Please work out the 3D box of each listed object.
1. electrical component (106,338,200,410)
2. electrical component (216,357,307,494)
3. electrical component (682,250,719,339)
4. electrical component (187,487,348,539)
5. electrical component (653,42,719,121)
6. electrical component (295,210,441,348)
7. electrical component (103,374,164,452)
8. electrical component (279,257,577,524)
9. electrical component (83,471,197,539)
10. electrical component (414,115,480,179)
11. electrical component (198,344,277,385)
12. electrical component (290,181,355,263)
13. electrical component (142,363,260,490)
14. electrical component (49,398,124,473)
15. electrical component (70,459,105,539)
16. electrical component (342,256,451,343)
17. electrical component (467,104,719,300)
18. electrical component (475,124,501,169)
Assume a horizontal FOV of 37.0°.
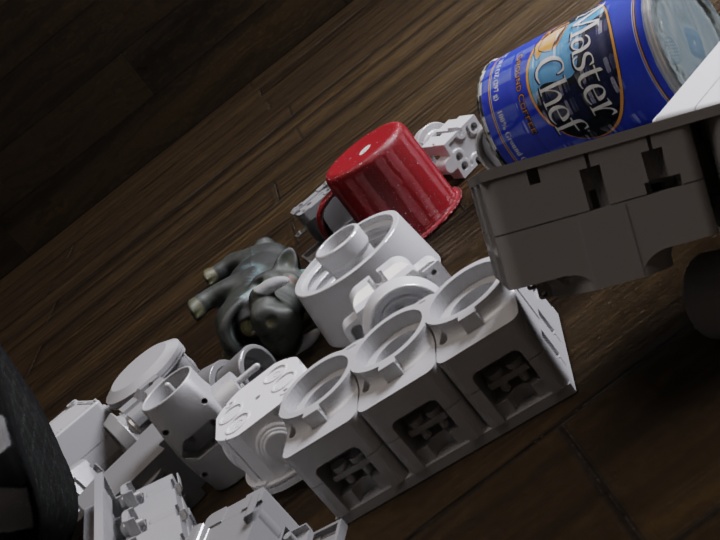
[{"bbox_3d":[-0.174,0.101,0.927,0.080,0.051,0.080,-35,18,13],"label":"electrical component"},{"bbox_3d":[-0.050,0.098,0.681,0.080,0.051,0.080,-35,18,13],"label":"electrical component"},{"bbox_3d":[0.178,0.008,0.467,0.078,0.040,0.040,-13,31,54],"label":"electrical component"},{"bbox_3d":[-0.055,0.165,0.504,0.079,0.063,0.121,-31,19,22],"label":"electrical component"},{"bbox_3d":[0.222,-0.092,0.593,0.096,0.061,0.061,-47,19,-24],"label":"electrical component"},{"bbox_3d":[0.000,0.000,0.813,0.108,0.060,0.108,-35,18,13],"label":"electrical component"},{"bbox_3d":[-0.163,0.122,0.844,0.057,0.058,0.078,-41,17,-18],"label":"electrical component"},{"bbox_3d":[0.034,0.060,0.592,0.150,0.061,0.089,-33,18,17],"label":"electrical component"},{"bbox_3d":[-0.122,0.167,0.622,0.063,0.078,0.121,-25,16,-8],"label":"electrical component"},{"bbox_3d":[0.079,-0.108,0.954,0.066,0.048,0.055,-46,26,-24],"label":"electrical component"},{"bbox_3d":[-0.093,0.086,0.812,0.055,0.045,0.045,-28,20,32],"label":"electrical component"},{"bbox_3d":[-0.024,-0.043,0.967,0.081,0.063,0.042,-41,18,-6],"label":"electrical component"},{"bbox_3d":[-0.093,0.096,0.732,0.079,0.077,0.043,-39,17,-2],"label":"electrical component"},{"bbox_3d":[-0.244,0.155,0.928,0.096,0.061,0.062,-42,16,-30],"label":"electrical component"},{"bbox_3d":[-0.222,0.178,0.808,0.081,0.042,0.064,-56,-10,31],"label":"electrical component"},{"bbox_3d":[0.028,0.028,0.694,0.078,0.058,0.057,-38,14,2],"label":"electrical component"},{"bbox_3d":[0.149,-0.039,0.490,0.186,0.060,0.105,-16,2,4],"label":"electrical component"},{"bbox_3d":[0.124,-0.105,0.834,0.078,0.058,0.057,-20,22,46],"label":"electrical component"}]
